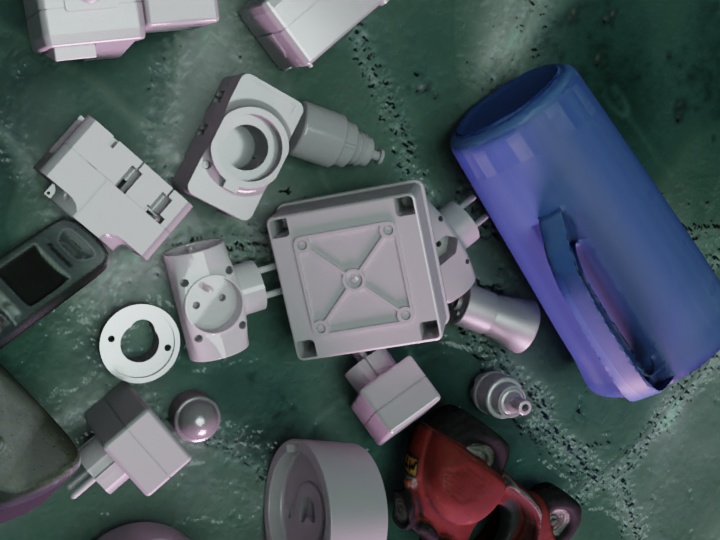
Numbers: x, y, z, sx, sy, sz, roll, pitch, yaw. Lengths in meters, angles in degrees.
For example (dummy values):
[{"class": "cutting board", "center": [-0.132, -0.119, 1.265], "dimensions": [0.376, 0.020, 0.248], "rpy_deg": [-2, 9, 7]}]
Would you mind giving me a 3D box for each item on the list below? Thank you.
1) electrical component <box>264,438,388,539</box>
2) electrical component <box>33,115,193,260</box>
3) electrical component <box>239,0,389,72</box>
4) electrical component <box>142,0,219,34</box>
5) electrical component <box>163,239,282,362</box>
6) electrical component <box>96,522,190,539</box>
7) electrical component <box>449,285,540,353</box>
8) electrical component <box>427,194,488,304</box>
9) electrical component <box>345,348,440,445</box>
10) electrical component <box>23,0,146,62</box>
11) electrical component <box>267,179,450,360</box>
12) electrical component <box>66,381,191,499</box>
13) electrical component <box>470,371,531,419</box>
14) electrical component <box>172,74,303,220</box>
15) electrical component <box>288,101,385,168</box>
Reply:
[{"class": "electrical component", "center": [-0.020, 0.175, 0.779], "dimensions": [0.060, 0.108, 0.108], "rpy_deg": [3, 96, -29]}, {"class": "electrical component", "center": [-0.167, -0.051, 0.712], "dimensions": [0.089, 0.050, 0.055], "rpy_deg": [43, 80, -22]}, {"class": "electrical component", "center": [-0.029, -0.191, 0.745], "dimensions": [0.096, 0.062, 0.061], "rpy_deg": [-43, 111, -12]}, {"class": "electrical component", "center": [-0.127, -0.196, 0.700], "dimensions": [0.047, 0.066, 0.076], "rpy_deg": [-10, 101, -22]}, {"class": "electrical component", "center": [-0.091, 0.016, 0.757], "dimensions": [0.079, 0.044, 0.077], "rpy_deg": [-17, 104, -20]}, {"class": "electrical component", "center": [-0.152, 0.229, 0.753], "dimensions": [0.108, 0.060, 0.108], "rpy_deg": [-3, 99, -22]}, {"class": "electrical component", "center": [0.103, 0.035, 0.845], "dimensions": [0.065, 0.044, 0.044], "rpy_deg": [20, 89, -19]}, {"class": "electrical component", "center": [0.064, -0.026, 0.818], "dimensions": [0.079, 0.043, 0.077], "rpy_deg": [-39, 110, -14]}, {"class": "electrical component", "center": [0.015, 0.083, 0.805], "dimensions": [0.047, 0.065, 0.076], "rpy_deg": [-34, 80, -15]}, {"class": "electrical component", "center": [-0.172, -0.162, 0.669], "dimensions": [0.062, 0.096, 0.061], "rpy_deg": [-11, 102, -21]}, {"class": "electrical component", "center": [0.000, 0.000, 0.763], "dimensions": [0.109, 0.056, 0.108], "rpy_deg": [-10, 103, 11]}, {"class": "electrical component", "center": [-0.165, 0.123, 0.720], "dimensions": [0.076, 0.083, 0.047], "rpy_deg": [-41, 111, -13]}, {"class": "electrical component", "center": [0.114, 0.101, 0.847], "dimensions": [0.035, 0.061, 0.035], "rpy_deg": [-4, 99, -23]}, {"class": "electrical component", "center": [-0.084, -0.085, 0.740], "dimensions": [0.050, 0.056, 0.089], "rpy_deg": [27, 86, -24]}, {"class": "electrical component", "center": [-0.019, -0.093, 0.775], "dimensions": [0.078, 0.040, 0.040], "rpy_deg": [16, 91, -25]}]
